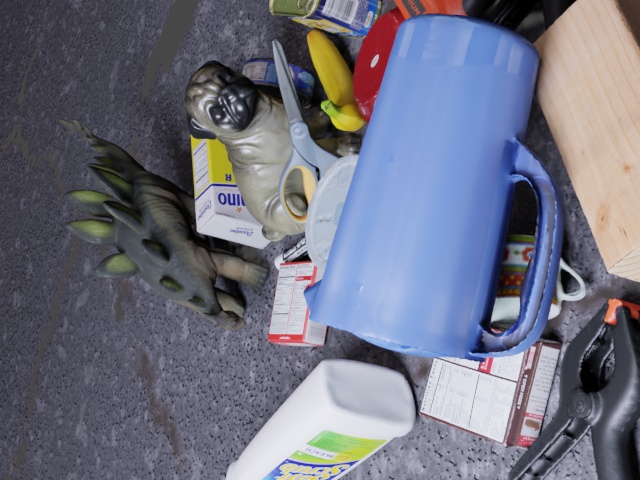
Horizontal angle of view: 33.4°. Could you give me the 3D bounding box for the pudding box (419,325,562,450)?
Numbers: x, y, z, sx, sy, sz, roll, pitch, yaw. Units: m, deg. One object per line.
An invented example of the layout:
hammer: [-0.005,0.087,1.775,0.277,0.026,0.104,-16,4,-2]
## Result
pudding box: [0.137,0.115,0.873,0.114,0.039,0.090,11,87,59]

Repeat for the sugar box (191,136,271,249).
sugar box: [-0.102,-0.082,1.256,0.048,0.093,0.176,-42,46,39]

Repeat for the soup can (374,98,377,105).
soup can: [0.107,-0.110,0.933,0.068,0.102,0.068,54,156,38]

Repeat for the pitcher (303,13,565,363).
pitcher: [0.092,-0.034,0.782,0.145,0.149,0.243,-175,99,-77]

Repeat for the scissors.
scissors: [-0.002,-0.106,1.071,0.016,0.096,0.202,-101,11,-59]

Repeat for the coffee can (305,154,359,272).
coffee can: [0.073,-0.007,0.923,0.103,0.140,0.103,-28,54,48]

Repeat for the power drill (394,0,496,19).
power drill: [0.134,-0.270,0.920,0.188,0.057,0.184,-48,55,37]

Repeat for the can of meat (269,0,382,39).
can of meat: [0.006,-0.261,1.177,0.102,0.083,0.057,23,96,57]

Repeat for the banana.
banana: [0.020,-0.163,1.134,0.037,0.069,0.198,-26,31,8]

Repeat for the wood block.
wood block: [0.232,-0.075,0.763,0.090,0.090,0.206,-45,43,37]

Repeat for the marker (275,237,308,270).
marker: [-0.008,0.001,1.149,0.121,0.020,0.020,-36,49,43]

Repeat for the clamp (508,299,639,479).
clamp: [0.194,0.128,0.783,0.120,0.039,0.171,1,74,51]

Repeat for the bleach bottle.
bleach bottle: [-0.016,0.207,1.023,0.251,0.102,0.068,-52,33,41]

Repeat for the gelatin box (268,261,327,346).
gelatin box: [-0.019,0.067,1.129,0.073,0.030,0.089,-7,70,56]

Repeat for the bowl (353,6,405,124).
bowl: [0.077,-0.168,1.037,0.162,0.055,0.162,-48,35,49]

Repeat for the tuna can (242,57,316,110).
tuna can: [-0.048,-0.179,1.223,0.086,0.086,0.034,-1,75,56]

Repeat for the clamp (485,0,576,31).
clamp: [0.200,-0.223,0.916,0.165,0.036,0.210,40,112,57]
